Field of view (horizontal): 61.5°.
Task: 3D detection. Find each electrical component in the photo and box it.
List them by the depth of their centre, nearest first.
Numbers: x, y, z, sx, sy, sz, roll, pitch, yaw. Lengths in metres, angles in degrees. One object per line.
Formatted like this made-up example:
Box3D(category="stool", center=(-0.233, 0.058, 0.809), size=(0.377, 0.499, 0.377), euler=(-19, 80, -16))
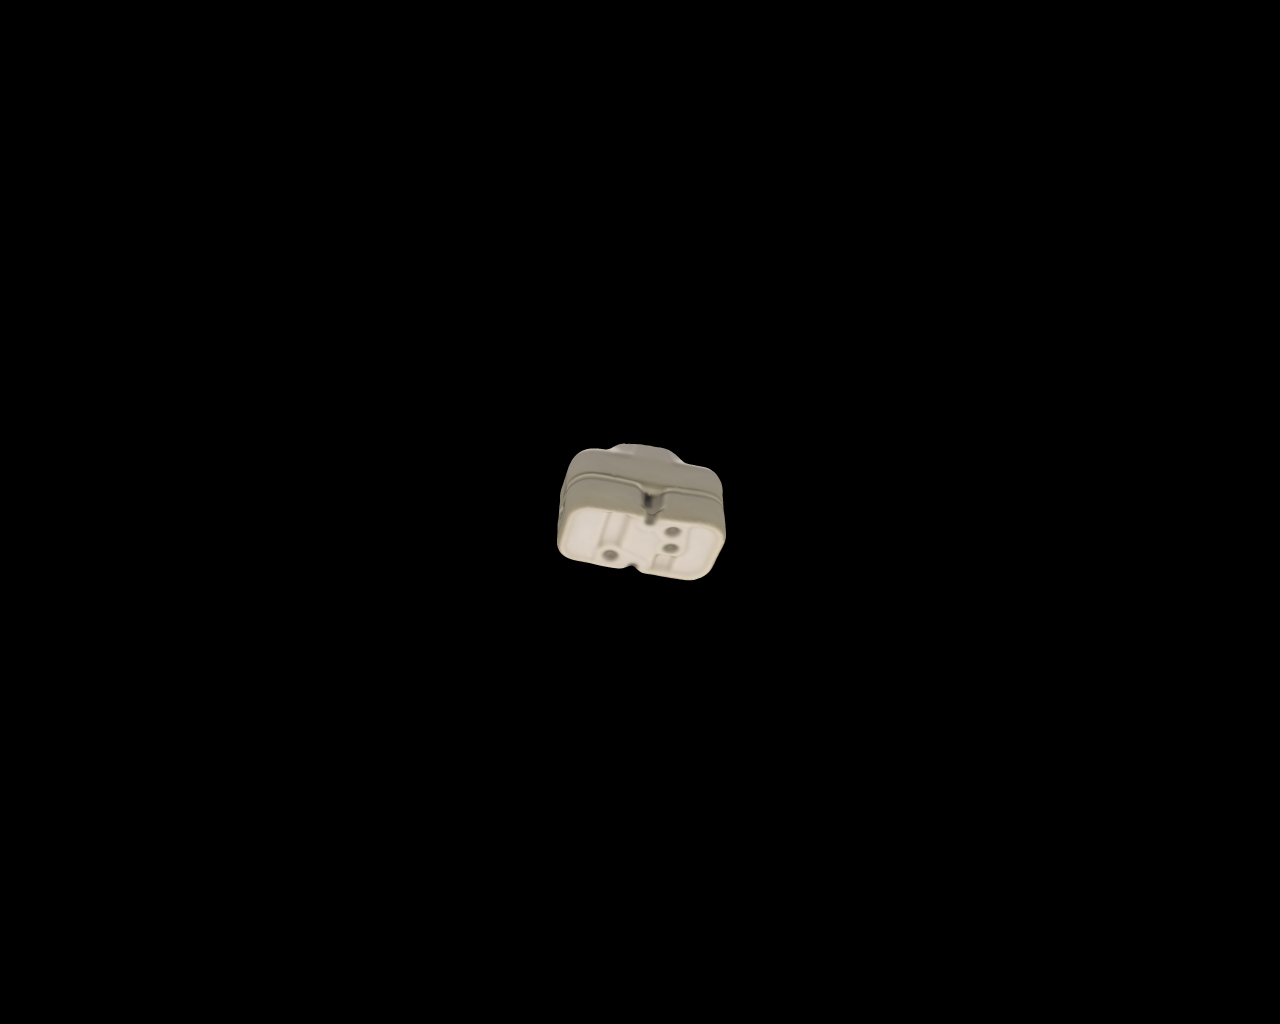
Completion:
Box3D(category="electrical component", center=(0.001, -0.003, 0.650), size=(0.095, 0.059, 0.053), euler=(10, -43, -11))
